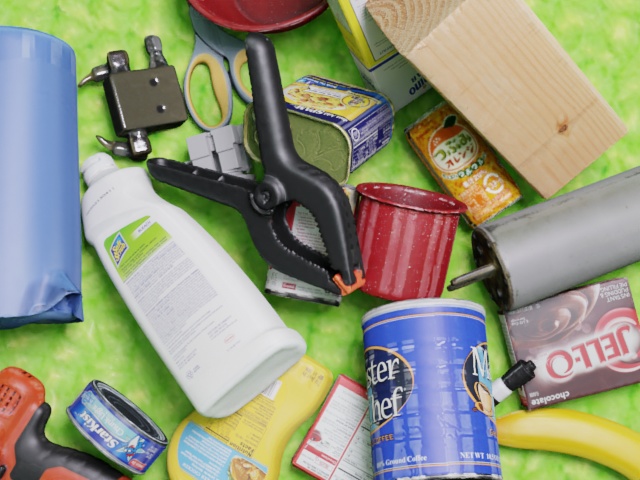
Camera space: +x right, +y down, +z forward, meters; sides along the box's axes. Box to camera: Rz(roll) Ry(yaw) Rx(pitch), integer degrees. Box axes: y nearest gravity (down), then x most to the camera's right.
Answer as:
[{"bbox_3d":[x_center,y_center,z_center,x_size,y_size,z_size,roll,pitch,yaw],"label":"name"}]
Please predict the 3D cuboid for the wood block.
[{"bbox_3d":[0.141,-0.134,0.835,0.091,0.090,0.205,-41,130,13],"label":"wood block"}]

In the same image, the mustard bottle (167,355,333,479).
[{"bbox_3d":[-0.074,0.173,0.900,0.096,0.058,0.191,28,87,12],"label":"mustard bottle"}]

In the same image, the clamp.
[{"bbox_3d":[-0.033,-0.048,0.844,0.210,0.036,0.165,45,122,13],"label":"clamp"}]

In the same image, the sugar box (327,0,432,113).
[{"bbox_3d":[0.060,-0.189,0.867,0.093,0.176,0.048,-34,55,-3],"label":"sugar box"}]

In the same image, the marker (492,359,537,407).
[{"bbox_3d":[0.133,0.140,0.898,0.121,0.020,0.020,-42,87,20],"label":"marker"}]

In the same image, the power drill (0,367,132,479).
[{"bbox_3d":[-0.240,0.227,0.900,0.187,0.057,0.184,31,87,2],"label":"power drill"}]

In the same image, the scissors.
[{"bbox_3d":[-0.086,-0.195,0.945,0.096,0.016,0.202,-4,86,-1],"label":"scissors"}]

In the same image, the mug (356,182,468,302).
[{"bbox_3d":[0.074,0.001,0.888,0.093,0.117,0.081,18,105,30],"label":"mug"}]

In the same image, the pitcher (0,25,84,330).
[{"bbox_3d":[-0.270,-0.046,0.891,0.149,0.145,0.243,1,83,-11],"label":"pitcher"}]

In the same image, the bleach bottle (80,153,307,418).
[{"bbox_3d":[-0.121,0.020,0.884,0.102,0.068,0.251,-40,67,8],"label":"bleach bottle"}]

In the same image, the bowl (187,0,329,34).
[{"bbox_3d":[-0.039,-0.235,0.913,0.162,0.055,0.162,-4,68,11],"label":"bowl"}]

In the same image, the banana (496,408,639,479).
[{"bbox_3d":[0.239,0.186,0.905,0.198,0.037,0.069,30,86,2],"label":"banana"}]

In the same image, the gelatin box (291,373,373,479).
[{"bbox_3d":[0.028,0.170,0.914,0.073,0.030,0.089,29,87,1],"label":"gelatin box"}]

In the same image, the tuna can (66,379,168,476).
[{"bbox_3d":[-0.168,0.155,0.890,0.086,0.086,0.034,40,86,3],"label":"tuna can"}]

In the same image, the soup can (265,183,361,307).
[{"bbox_3d":[-0.006,0.001,0.906,0.068,0.068,0.102,10,87,1],"label":"soup can"}]

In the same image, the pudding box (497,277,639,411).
[{"bbox_3d":[0.217,0.088,0.911,0.113,0.039,0.090,-14,87,1],"label":"pudding box"}]

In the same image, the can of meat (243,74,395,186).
[{"bbox_3d":[0.001,-0.094,0.887,0.102,0.083,0.057,20,126,25],"label":"can of meat"}]

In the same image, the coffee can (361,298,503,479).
[{"bbox_3d":[0.088,0.127,0.855,0.103,0.103,0.140,-3,70,0],"label":"coffee can"}]
